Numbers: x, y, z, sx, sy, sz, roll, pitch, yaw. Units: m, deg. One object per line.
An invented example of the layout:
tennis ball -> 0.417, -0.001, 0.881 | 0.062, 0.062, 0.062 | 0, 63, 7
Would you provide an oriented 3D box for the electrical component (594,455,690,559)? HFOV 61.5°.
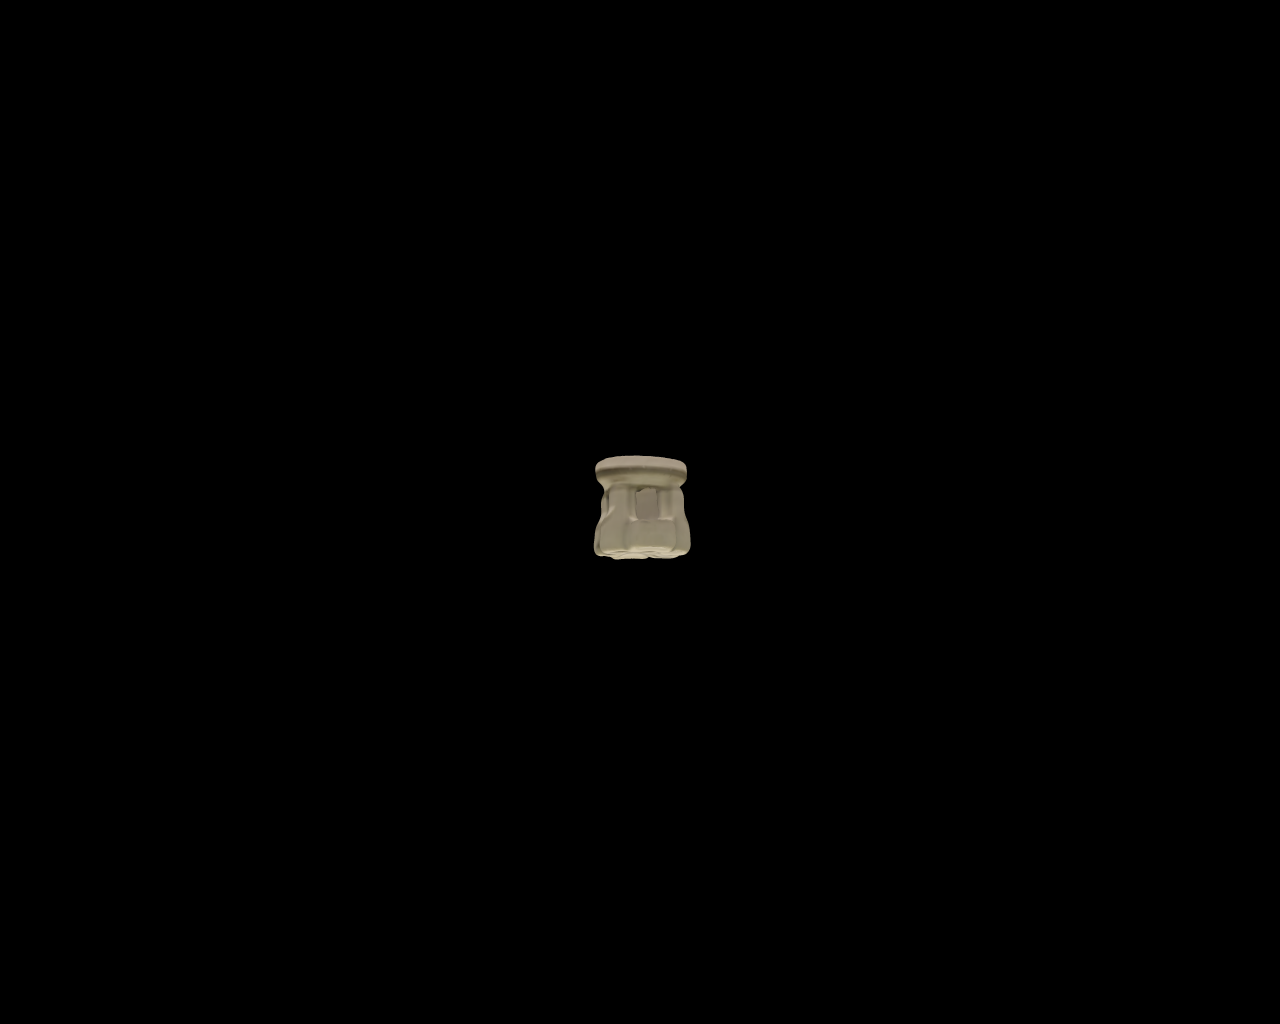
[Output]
electrical component -> 0.001, -0.003, 0.650 | 0.058, 0.057, 0.078 | 1, -7, -11
